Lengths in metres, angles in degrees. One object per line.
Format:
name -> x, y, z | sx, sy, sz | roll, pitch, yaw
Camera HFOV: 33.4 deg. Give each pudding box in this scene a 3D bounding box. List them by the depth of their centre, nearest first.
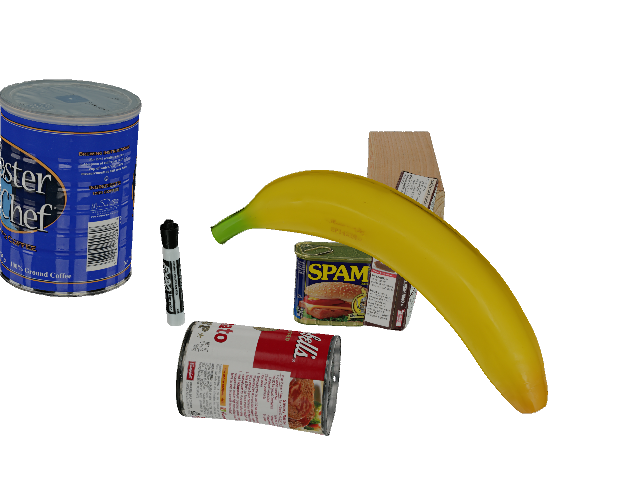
pudding box -> 0.069, 0.008, 0.907 | 0.039, 0.090, 0.113 | 11, 37, 9

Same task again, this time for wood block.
wood block -> 0.114, -0.072, 1.470 | 0.091, 0.090, 0.206 | 1, 28, -1

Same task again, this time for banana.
banana -> 0.043, 0.015, 0.560 | 0.198, 0.070, 0.037 | 29, 14, 6

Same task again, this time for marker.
marker -> -0.154, 0.034, 1.107 | 0.020, 0.121, 0.020 | 0, 28, 0

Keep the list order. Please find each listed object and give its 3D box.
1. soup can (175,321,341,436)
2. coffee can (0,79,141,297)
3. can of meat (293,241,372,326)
soup can -> -0.041, 0.093, 0.727 | 0.102, 0.068, 0.068 | 6, 1, 7
coffee can -> -0.191, -0.042, 0.810 | 0.103, 0.140, 0.103 | 6, 22, -3
can of meat -> 0.019, 0.050, 1.216 | 0.102, 0.084, 0.057 | 3, 16, -3
